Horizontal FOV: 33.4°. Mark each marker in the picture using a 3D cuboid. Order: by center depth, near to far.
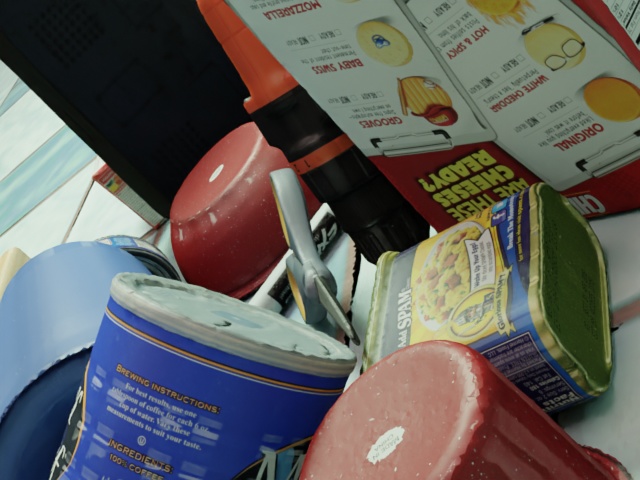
[{"bbox_3d":[-0.004,0.001,0.655,0.121,0.020,0.020,-54,24,-14],"label":"marker"}]

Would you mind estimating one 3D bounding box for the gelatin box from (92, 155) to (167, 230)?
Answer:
[{"bbox_3d":[-0.162,-0.058,0.943,0.030,0.073,0.089,-41,25,15],"label":"gelatin box"}]

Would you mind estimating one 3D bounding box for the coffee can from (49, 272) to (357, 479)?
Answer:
[{"bbox_3d":[-0.056,0.096,0.430,0.103,0.102,0.140,24,96,65],"label":"coffee can"}]

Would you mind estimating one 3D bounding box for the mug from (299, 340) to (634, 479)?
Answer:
[{"bbox_3d":[0.041,0.087,0.369,0.093,0.081,0.117,-54,25,-15],"label":"mug"}]

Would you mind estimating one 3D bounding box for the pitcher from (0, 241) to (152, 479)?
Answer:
[{"bbox_3d":[-0.126,0.088,0.593,0.149,0.145,0.243,-17,18,-14],"label":"pitcher"}]

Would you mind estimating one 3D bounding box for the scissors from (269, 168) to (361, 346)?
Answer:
[{"bbox_3d":[-0.006,0.004,0.529,0.016,0.096,0.202,-14,-3,-6],"label":"scissors"}]

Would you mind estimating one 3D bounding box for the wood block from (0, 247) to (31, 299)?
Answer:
[{"bbox_3d":[-0.246,0.106,0.813,0.091,0.090,0.206,-40,25,15],"label":"wood block"}]

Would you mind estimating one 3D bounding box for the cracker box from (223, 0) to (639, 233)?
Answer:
[{"bbox_3d":[0.060,-0.100,0.460,0.164,0.213,0.072,-13,39,52],"label":"cracker box"}]

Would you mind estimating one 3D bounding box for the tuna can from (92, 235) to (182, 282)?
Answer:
[{"bbox_3d":[-0.136,0.042,0.732,0.086,0.086,0.034,-49,25,-2],"label":"tuna can"}]

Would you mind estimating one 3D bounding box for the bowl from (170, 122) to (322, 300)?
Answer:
[{"bbox_3d":[-0.054,-0.031,0.742,0.162,0.055,0.162,-38,26,22],"label":"bowl"}]

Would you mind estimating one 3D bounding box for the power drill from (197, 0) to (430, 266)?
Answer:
[{"bbox_3d":[0.038,-0.096,0.592,0.057,0.184,0.187,-21,15,45],"label":"power drill"}]

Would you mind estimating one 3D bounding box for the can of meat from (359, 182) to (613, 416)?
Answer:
[{"bbox_3d":[0.069,0.032,0.438,0.084,0.057,0.102,-30,30,31],"label":"can of meat"}]
